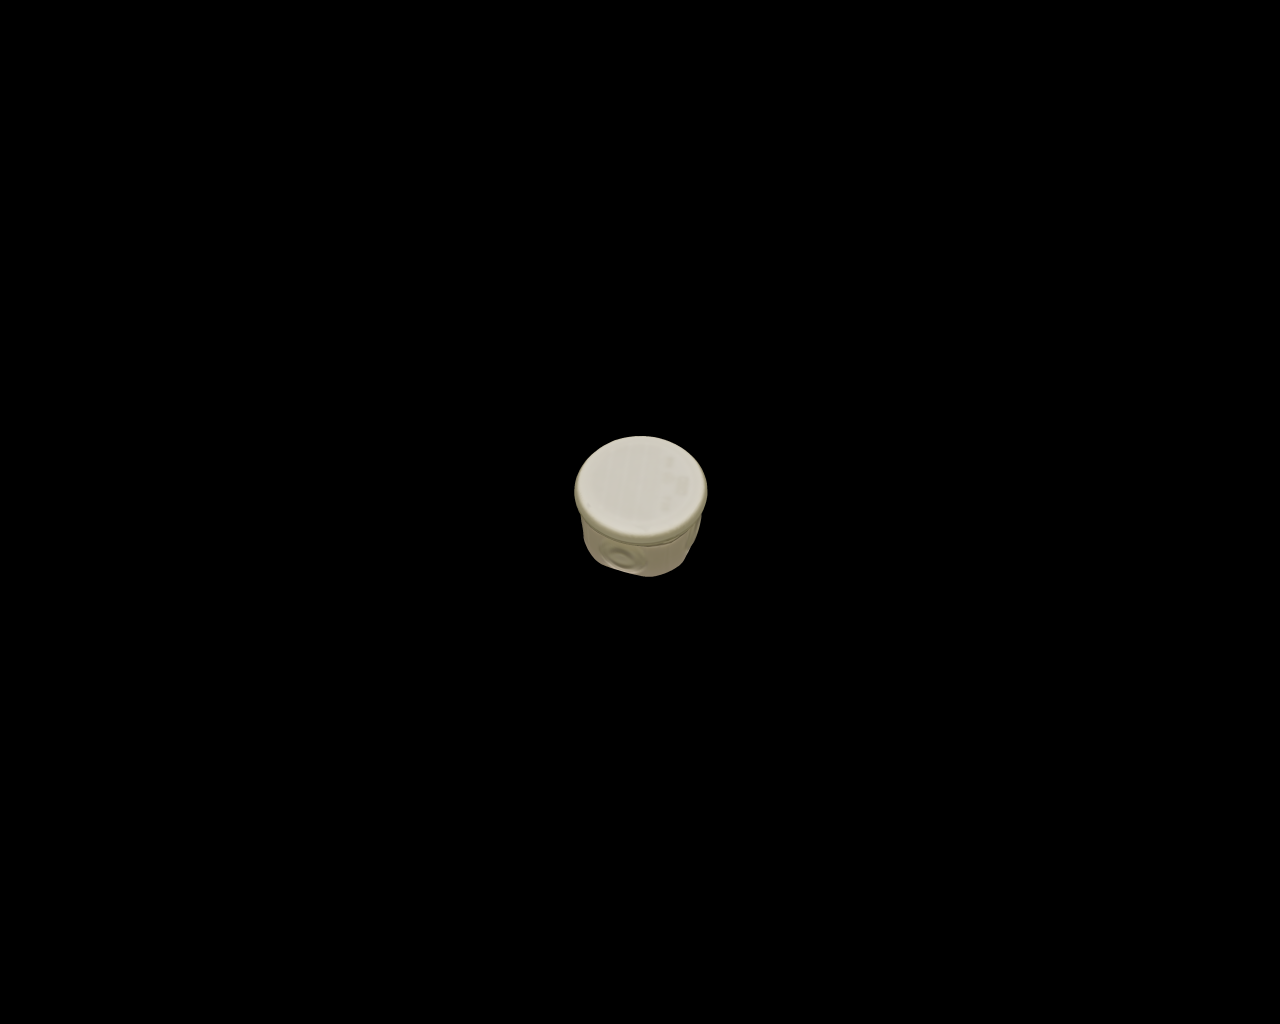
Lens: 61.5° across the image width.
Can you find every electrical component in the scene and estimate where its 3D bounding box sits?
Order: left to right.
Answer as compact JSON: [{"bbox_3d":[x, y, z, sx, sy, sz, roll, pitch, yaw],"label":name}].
[{"bbox_3d":[0.001,-0.003,0.650,0.080,0.080,0.050,0,-37,0],"label":"electrical component"}]
